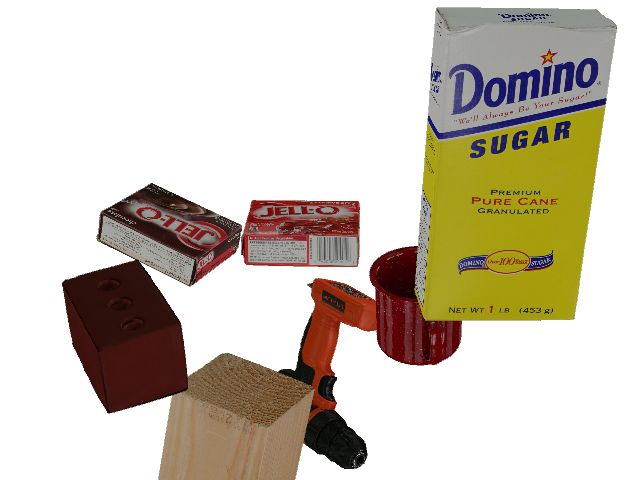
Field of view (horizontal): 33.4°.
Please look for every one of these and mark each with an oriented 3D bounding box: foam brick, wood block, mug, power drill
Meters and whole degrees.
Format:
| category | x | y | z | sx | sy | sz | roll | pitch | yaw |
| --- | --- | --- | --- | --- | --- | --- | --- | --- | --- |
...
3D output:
| category | x | y | z | sx | sy | sz | roll | pitch | yaw |
| --- | --- | --- | --- | --- | --- | --- | --- | --- | --- |
| foam brick | -0.121 | 0.058 | 0.656 | 0.052 | 0.051 | 0.078 | -16 | 37 | -23 |
| wood block | -0.080 | 0.213 | 0.899 | 0.090 | 0.206 | 0.090 | 19 | 21 | 19 |
| mug | 0.096 | 0.070 | 1.001 | 0.093 | 0.081 | 0.117 | -9 | 33 | -9 |
| power drill | 0.014 | 0.151 | 1.245 | 0.057 | 0.188 | 0.185 | 15 | 10 | -43 |

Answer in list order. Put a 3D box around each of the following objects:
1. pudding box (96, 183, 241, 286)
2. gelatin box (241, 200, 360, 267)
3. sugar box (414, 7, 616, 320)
| category | x | y | z | sx | sy | sz | roll | pitch | yaw |
| --- | --- | --- | --- | --- | --- | --- | --- | --- | --- |
| pudding box | -0.147 | -0.007 | 1.045 | 0.113 | 0.039 | 0.089 | 23 | 28 | 16 |
| gelatin box | -0.014 | -0.007 | 0.829 | 0.089 | 0.030 | 0.073 | 1 | 22 | 2 |
| sugar box | 0.106 | -0.040 | 0.604 | 0.093 | 0.176 | 0.048 | -1 | 27 | -4 |
